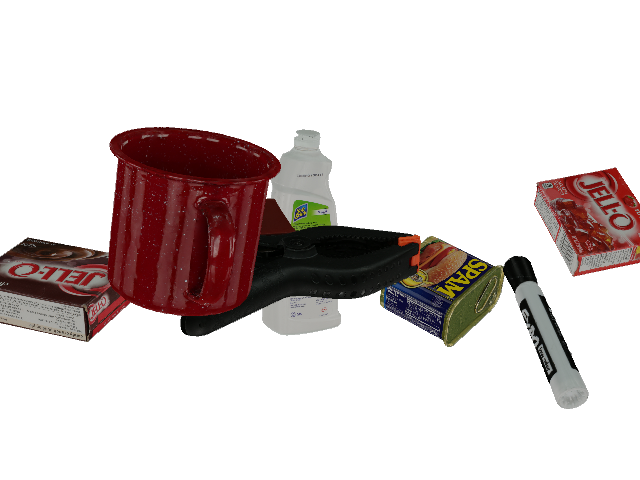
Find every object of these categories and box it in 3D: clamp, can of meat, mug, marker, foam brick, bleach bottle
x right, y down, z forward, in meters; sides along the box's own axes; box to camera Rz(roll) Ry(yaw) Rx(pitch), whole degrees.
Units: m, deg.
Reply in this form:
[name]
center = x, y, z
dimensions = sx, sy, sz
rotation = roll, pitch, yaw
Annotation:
[clamp]
center = -0.027, 0.015, 0.826
dimensions = 0.209, 0.036, 0.165
rotation = -8, 26, -21
[can of meat]
center = 0.121, 0.048, 1.068
dimensions = 0.084, 0.057, 0.101
rotation = 28, 44, 29
[mug]
center = -0.069, -0.006, 0.579
dimensions = 0.093, 0.081, 0.117
rotation = 1, 22, -25
[marker]
center = 0.136, 0.052, 0.657
dimensions = 0.020, 0.020, 0.121
rotation = 0, 40, -10
[foam brick]
center = -0.062, -0.003, 1.096
dimensions = 0.053, 0.051, 0.078
rotation = -4, 30, -19
[bleach bottle]
center = -0.017, -0.012, 1.322
dimensions = 0.102, 0.251, 0.068
rotation = -8, 22, -33

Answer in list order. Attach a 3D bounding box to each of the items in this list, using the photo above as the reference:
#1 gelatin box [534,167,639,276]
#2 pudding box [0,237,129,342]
[gelatin box]
center = 0.227, -0.017, 0.880
dimensions = 0.073, 0.089, 0.030
rotation = -11, -42, -9
[pudding box]
center = -0.216, 0.038, 0.872
dimensions = 0.114, 0.039, 0.090
rotation = 8, 25, 18
